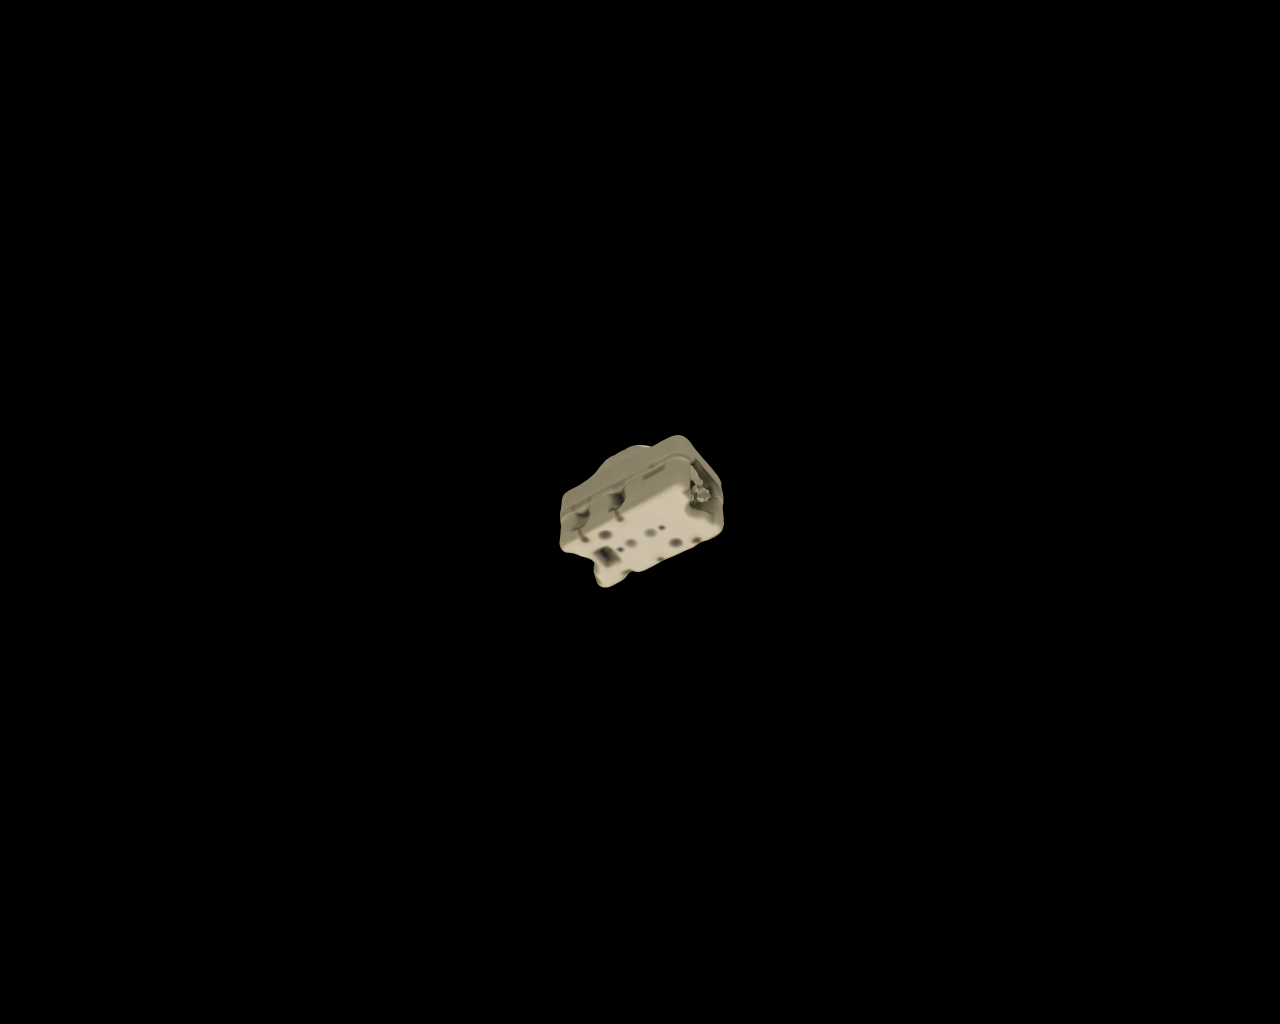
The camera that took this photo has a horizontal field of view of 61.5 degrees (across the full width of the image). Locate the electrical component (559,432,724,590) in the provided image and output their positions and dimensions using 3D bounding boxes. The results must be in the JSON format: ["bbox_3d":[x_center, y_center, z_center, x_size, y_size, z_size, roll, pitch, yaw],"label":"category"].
[{"bbox_3d":[0.001,-0.003,0.650,0.089,0.056,0.050,-27,-53,22],"label":"electrical component"}]
